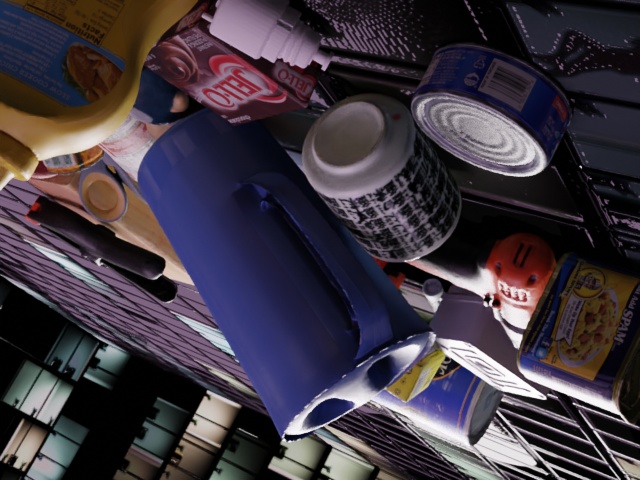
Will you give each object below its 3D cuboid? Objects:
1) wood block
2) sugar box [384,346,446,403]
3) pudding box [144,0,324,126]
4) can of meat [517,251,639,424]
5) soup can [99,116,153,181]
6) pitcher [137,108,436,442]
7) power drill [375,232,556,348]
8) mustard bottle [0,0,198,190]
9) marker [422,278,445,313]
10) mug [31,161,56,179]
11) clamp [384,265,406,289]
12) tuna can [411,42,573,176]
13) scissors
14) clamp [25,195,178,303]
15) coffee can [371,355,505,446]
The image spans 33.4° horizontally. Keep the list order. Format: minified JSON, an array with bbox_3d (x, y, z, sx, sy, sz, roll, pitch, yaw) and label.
[{"bbox_3d":[-0.188,-0.042,1.104,0.091,0.090,0.205,13,159,46],"label":"wood block"},{"bbox_3d":[0.025,0.084,1.002,0.176,0.048,0.093,28,-170,16],"label":"sugar box"},{"bbox_3d":[-0.062,-0.119,0.709,0.090,0.039,0.114,34,166,-25],"label":"pudding box"},{"bbox_3d":[0.196,0.065,0.743,0.084,0.102,0.057,19,165,39],"label":"can of meat"},{"bbox_3d":[-0.160,-0.097,0.906,0.069,0.068,0.102,19,164,31],"label":"soup can"},{"bbox_3d":[-0.032,0.013,0.789,0.243,0.149,0.144,54,-157,18],"label":"pitcher"},{"bbox_3d":[0.107,0.026,0.865,0.188,0.057,0.184,19,159,22],"label":"power drill"},{"bbox_3d":[-0.141,-0.106,0.591,0.096,0.191,0.058,28,166,2],"label":"mustard bottle"},{"bbox_3d":[0.121,0.068,1.055,0.020,0.020,0.121,21,164,25],"label":"marker"},{"bbox_3d":[-0.270,-0.118,0.992,0.093,0.117,0.082,-12,-151,-34],"label":"mug"},{"bbox_3d":[-0.008,0.027,1.098,0.210,0.036,0.164,18,154,25],"label":"clamp"},{"bbox_3d":[0.095,-0.071,0.596,0.086,0.033,0.086,27,166,7],"label":"tuna can"},{"bbox_3d":[-0.220,-0.091,0.969,0.201,0.096,0.016,43,-160,-23],"label":"scissors"},{"bbox_3d":[-0.216,0.005,1.060,0.171,0.039,0.120,29,160,-2],"label":"clamp"},{"bbox_3d":[0.122,0.150,1.165,0.140,0.102,0.102,22,164,24],"label":"coffee can"}]
